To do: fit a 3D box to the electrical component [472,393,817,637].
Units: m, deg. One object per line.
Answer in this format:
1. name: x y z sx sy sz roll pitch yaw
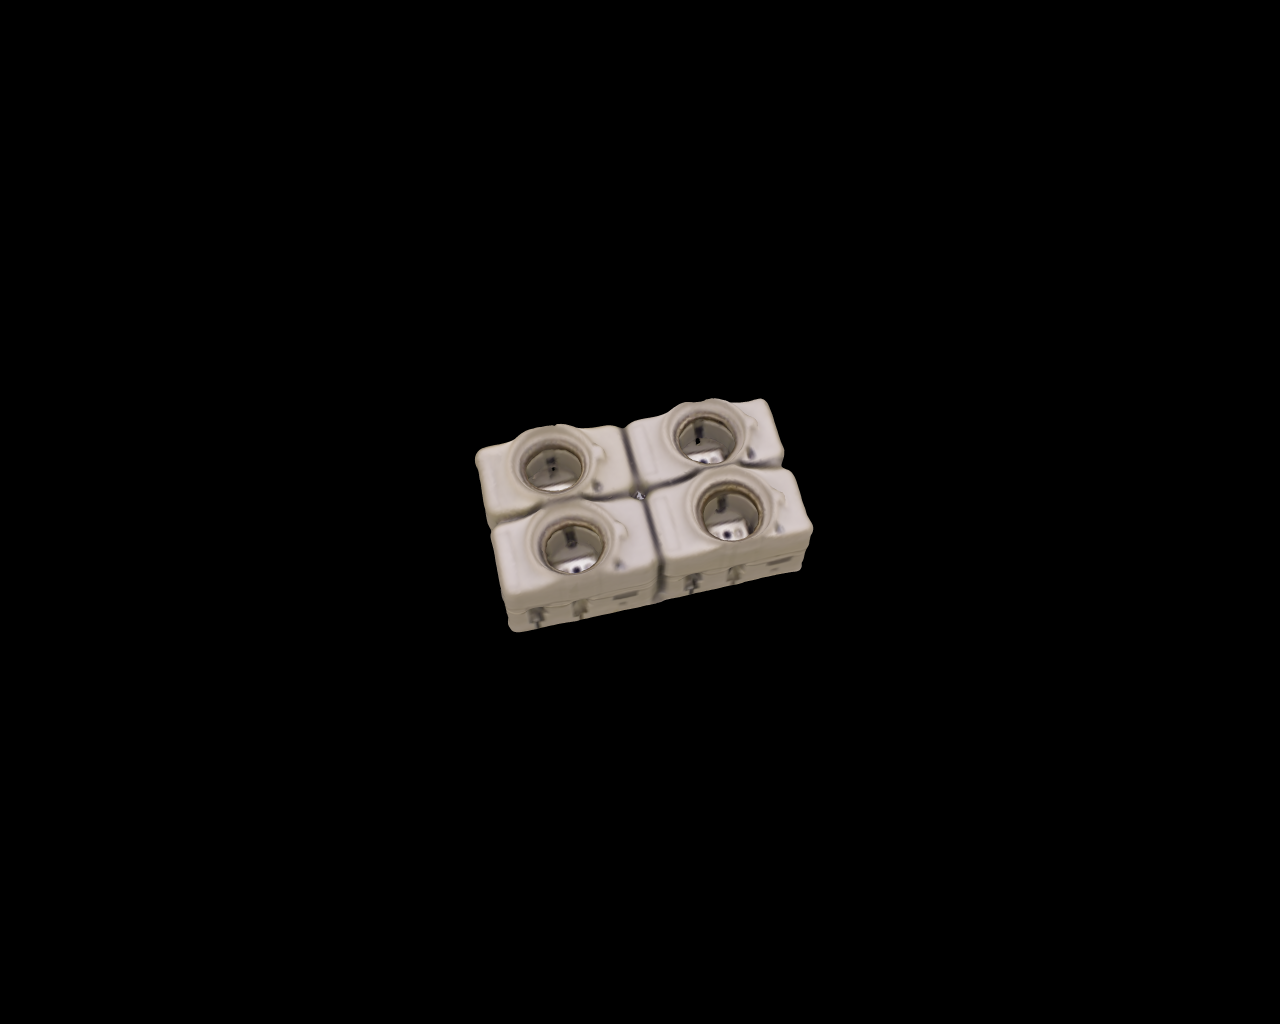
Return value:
1. electrical component: 0.001 -0.003 0.650 0.186 0.105 0.060 -11 -30 -6
